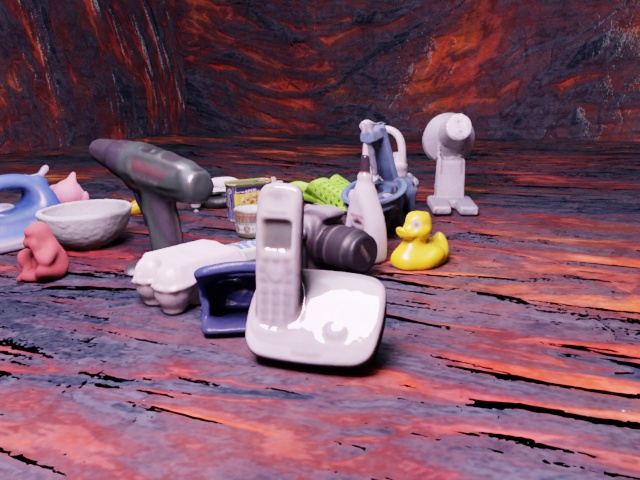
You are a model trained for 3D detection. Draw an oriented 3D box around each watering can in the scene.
[{"bbox_3d":[0.137,-0.146,1.221,0.101,0.194,0.173,0,16,6],"label":"watering can"}]

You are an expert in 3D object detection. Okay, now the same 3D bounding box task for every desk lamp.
[{"bbox_3d":[0.297,-0.178,1.284,0.118,0.214,0.203,-1,15,3],"label":"desk lamp"}]

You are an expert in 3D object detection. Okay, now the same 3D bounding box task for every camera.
[{"bbox_3d":[0.008,0.003,0.868,0.144,0.101,0.136,-15,20,-40],"label":"camera"}]

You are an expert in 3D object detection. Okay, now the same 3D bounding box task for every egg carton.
[{"bbox_3d":[-0.174,0.047,0.788,0.107,0.069,0.151,13,21,42],"label":"egg carton"}]

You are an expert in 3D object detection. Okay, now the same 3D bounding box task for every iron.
[{"bbox_3d":[-0.598,-0.053,1.059,0.118,0.141,0.259,8,18,31],"label":"iron"}]

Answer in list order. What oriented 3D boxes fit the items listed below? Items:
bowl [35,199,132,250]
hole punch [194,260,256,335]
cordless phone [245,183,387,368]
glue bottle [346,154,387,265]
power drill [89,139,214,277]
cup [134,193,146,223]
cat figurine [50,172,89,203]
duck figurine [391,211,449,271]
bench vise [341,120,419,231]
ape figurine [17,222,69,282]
[{"bbox_3d":[-0.432,-0.025,1.064,0.167,0.075,0.167,-1,15,1],"label":"bowl"},{"bbox_3d":[-0.098,0.058,0.698,0.108,0.091,0.101,-3,16,-6],"label":"hole punch"},{"bbox_3d":[-0.005,0.035,0.593,0.147,0.185,0.094,3,16,15],"label":"cordless phone"},{"bbox_3d":[0.072,-0.051,0.921,0.037,0.173,0.077,-14,19,-36],"label":"glue bottle"},{"bbox_3d":[-0.261,-0.048,0.879,0.228,0.208,0.076,7,18,28],"label":"power drill"},{"bbox_3d":[-0.337,-0.073,1.190,0.092,0.095,0.117,-7,16,-19],"label":"cup"},{"bbox_3d":[-0.513,-0.081,1.197,0.127,0.118,0.067,13,21,42],"label":"cat figurine"},{"bbox_3d":[0.159,-0.004,0.907,0.105,0.086,0.077,-12,18,-32],"label":"duck figurine"},{"bbox_3d":[0.110,-0.115,1.063,0.121,0.220,0.208,4,17,21],"label":"bench vise"},{"bbox_3d":[-0.429,0.017,0.879,0.076,0.092,0.077,-11,18,-31],"label":"ape figurine"}]
